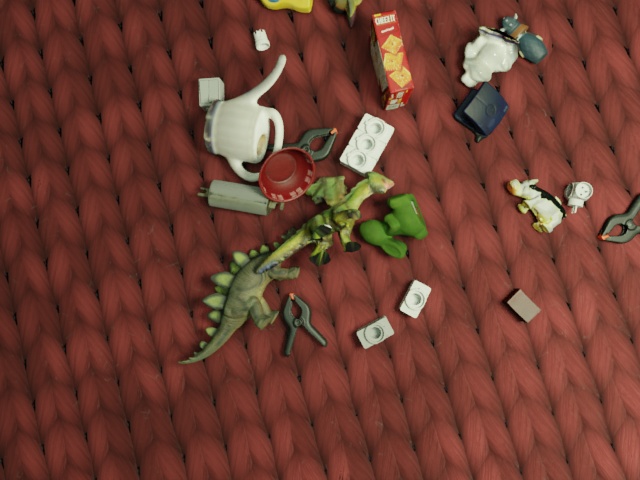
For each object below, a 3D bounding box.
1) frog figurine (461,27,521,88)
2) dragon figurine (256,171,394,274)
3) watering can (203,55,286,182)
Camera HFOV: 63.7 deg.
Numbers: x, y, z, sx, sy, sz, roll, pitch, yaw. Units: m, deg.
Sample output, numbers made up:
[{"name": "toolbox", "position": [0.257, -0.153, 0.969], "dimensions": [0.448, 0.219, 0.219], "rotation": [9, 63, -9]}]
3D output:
[{"name": "frog figurine", "position": [0.459, -0.494, 1.416], "dimensions": [0.137, 0.125, 0.156], "rotation": [19, 124, -3]}, {"name": "dragon figurine", "position": [0.004, -0.069, 1.367], "dimensions": [0.408, 0.120, 0.249], "rotation": [-20, 42, 13]}, {"name": "watering can", "position": [-0.199, -0.334, 1.395], "dimensions": [0.225, 0.105, 0.343], "rotation": [13, 106, 13]}]
